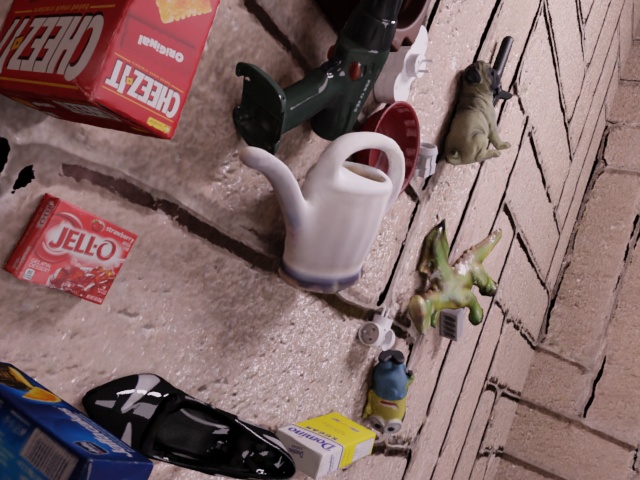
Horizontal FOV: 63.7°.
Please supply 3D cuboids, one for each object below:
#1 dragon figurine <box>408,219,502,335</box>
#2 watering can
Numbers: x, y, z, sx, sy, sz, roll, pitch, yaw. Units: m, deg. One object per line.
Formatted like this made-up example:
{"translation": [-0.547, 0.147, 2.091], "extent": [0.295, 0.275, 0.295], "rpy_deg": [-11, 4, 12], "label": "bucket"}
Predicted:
{"translation": [0.311, 0.056, 1.178], "extent": [0.418, 0.122, 0.238], "rpy_deg": [-57, 134, -28], "label": "dragon figurine"}
{"translation": [0.002, -0.033, 0.660], "extent": [0.350, 0.105, 0.221], "rpy_deg": [-12, 126, -52], "label": "watering can"}
